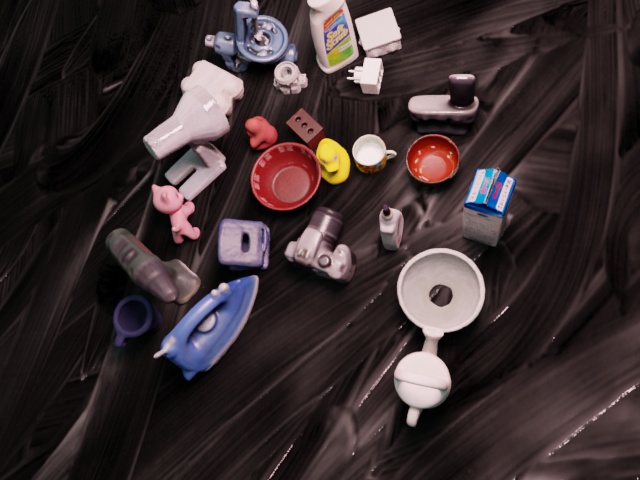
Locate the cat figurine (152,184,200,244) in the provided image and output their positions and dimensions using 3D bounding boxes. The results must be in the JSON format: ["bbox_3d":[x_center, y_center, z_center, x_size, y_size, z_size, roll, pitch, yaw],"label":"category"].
[{"bbox_3d":[-0.330,-0.066,1.284,0.067,0.118,0.127,-20,71,6],"label":"cat figurine"}]

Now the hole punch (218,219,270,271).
[{"bbox_3d":[-0.163,0.008,1.239,0.101,0.091,0.108,-4,73,12],"label":"hole punch"}]

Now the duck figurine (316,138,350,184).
[{"bbox_3d":[0.021,-0.182,1.256,0.077,0.086,0.104,-19,71,7],"label":"duck figurine"}]

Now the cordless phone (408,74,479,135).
[{"bbox_3d":[0.254,-0.297,1.184,0.147,0.185,0.094,1,74,13],"label":"cordless phone"}]

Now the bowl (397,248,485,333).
[{"bbox_3d":[0.239,0.105,1.130,0.167,0.075,0.167,-3,73,12],"label":"bowl"}]

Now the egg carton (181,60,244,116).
[{"bbox_3d":[-0.260,-0.365,1.380,0.150,0.069,0.107,31,83,19],"label":"egg carton"}]

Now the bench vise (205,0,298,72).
[{"bbox_3d":[-0.172,-0.461,1.308,0.207,0.220,0.121,-13,72,9],"label":"bench vise"}]

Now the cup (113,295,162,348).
[{"bbox_3d":[-0.389,0.183,1.237,0.091,0.095,0.118,25,81,18],"label":"cup"}]

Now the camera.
[{"bbox_3d":[0.011,0.004,1.196,0.143,0.101,0.137,20,79,17],"label":"camera"}]

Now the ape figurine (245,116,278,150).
[{"bbox_3d":[-0.142,-0.250,1.309,0.076,0.092,0.078,19,79,17],"label":"ape figurine"}]

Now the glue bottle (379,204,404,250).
[{"bbox_3d":[0.139,-0.036,1.141,0.037,0.173,0.078,5,75,14],"label":"glue bottle"}]

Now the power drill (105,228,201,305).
[{"bbox_3d":[-0.337,0.069,1.198,0.229,0.209,0.076,37,85,20],"label":"power drill"}]

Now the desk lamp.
[{"bbox_3d":[-0.284,-0.214,1.265,0.203,0.214,0.117,-45,70,-2],"label":"desk lamp"}]

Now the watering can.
[{"bbox_3d":[0.184,0.246,1.038,0.100,0.194,0.173,-9,72,10],"label":"watering can"}]

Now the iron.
[{"bbox_3d":[-0.234,0.160,1.184,0.118,0.142,0.258,37,85,20],"label":"iron"}]
